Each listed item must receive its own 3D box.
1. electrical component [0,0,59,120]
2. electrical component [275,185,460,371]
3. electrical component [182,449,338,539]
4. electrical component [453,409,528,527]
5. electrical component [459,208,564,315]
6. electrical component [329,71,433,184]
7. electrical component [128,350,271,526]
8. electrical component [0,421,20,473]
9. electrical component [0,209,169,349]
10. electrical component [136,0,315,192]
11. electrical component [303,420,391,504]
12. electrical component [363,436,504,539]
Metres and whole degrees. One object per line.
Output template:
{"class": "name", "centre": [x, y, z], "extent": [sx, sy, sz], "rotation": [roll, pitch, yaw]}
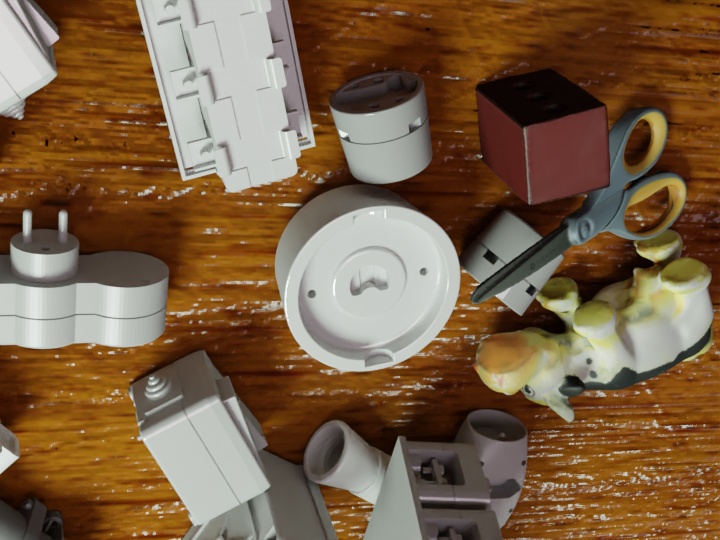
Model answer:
{"class": "electrical component", "centre": [-0.189, -0.119, 0.533], "extent": [0.061, 0.061, 0.096], "rotation": [-32, 120, -1]}
{"class": "electrical component", "centre": [0.000, 0.000, 0.654], "extent": [0.108, 0.060, 0.108], "rotation": [-7, 117, -15]}
{"class": "electrical component", "centre": [-0.069, 0.189, 0.696], "extent": [0.056, 0.108, 0.108], "rotation": [30, 103, -25]}
{"class": "electrical component", "centre": [0.072, 0.142, 0.757], "extent": [0.079, 0.043, 0.077], "rotation": [2, 114, -18]}
{"class": "electrical component", "centre": [0.097, -0.006, 0.688], "extent": [0.055, 0.055, 0.047], "rotation": [37, 96, -29]}
{"class": "electrical component", "centre": [0.014, -0.082, 0.624], "extent": [0.055, 0.055, 0.047], "rotation": [-20, 123, -8]}
{"class": "electrical component", "centre": [-0.099, 0.097, 0.668], "extent": [0.061, 0.061, 0.096], "rotation": [-27, 120, -4]}
{"class": "electrical component", "centre": [-0.247, 0.100, 0.624], "extent": [0.057, 0.058, 0.078], "rotation": [-41, 120, 1]}
{"class": "electrical component", "centre": [-0.176, 0.000, 0.601], "extent": [0.138, 0.052, 0.073], "rotation": [0, 114, -19]}
{"class": "electrical component", "centre": [-0.069, -0.109, 0.577], "extent": [0.079, 0.063, 0.121], "rotation": [-16, 119, -11]}
{"class": "electrical component", "centre": [-0.001, 0.134, 0.731], "extent": [0.065, 0.044, 0.044], "rotation": [34, 101, -33]}
{"class": "electrical component", "centre": [0.041, 0.213, 0.708], "extent": [0.060, 0.105, 0.186], "rotation": [5, 127, -14]}
